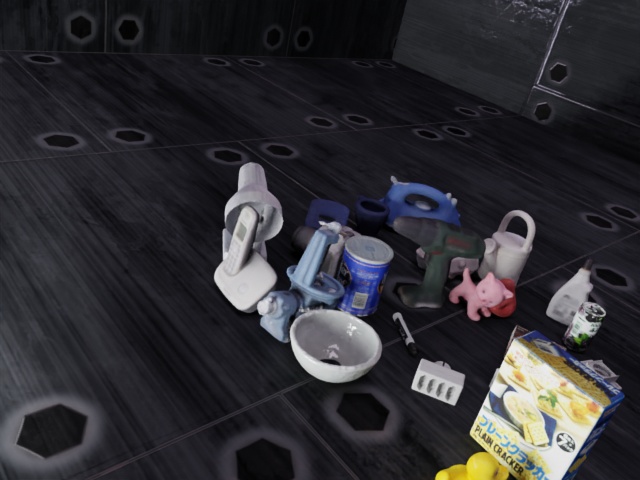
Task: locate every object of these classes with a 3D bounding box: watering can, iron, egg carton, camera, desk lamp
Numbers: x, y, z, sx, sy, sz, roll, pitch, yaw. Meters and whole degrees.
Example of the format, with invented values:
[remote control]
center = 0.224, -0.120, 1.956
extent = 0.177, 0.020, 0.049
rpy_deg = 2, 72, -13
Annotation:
[watering can]
center = 0.466, 0.020, 1.416
extent = 0.100, 0.194, 0.173
rpy_deg = 29, 33, 26
[iron]
center = 0.292, -0.091, 1.593
extent = 0.258, 0.141, 0.118
rpy_deg = 11, 29, -4
[egg carton]
center = 0.319, 0.049, 1.431
extent = 0.151, 0.069, 0.107
rpy_deg = -5, 34, -29
[camera]
center = 0.012, 0.005, 1.349
extent = 0.136, 0.101, 0.143
rpy_deg = 26, 31, 21
[desk lamp]
center = -0.156, -0.048, 1.254
extent = 0.118, 0.213, 0.203
rpy_deg = 5, 30, -15

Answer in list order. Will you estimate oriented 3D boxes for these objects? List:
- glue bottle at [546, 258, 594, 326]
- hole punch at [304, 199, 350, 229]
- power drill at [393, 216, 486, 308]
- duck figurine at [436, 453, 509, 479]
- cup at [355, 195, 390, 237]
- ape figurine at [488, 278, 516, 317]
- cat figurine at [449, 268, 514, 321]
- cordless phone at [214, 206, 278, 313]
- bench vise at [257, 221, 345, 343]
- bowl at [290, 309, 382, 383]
[glue bottle]
center = 0.590, 0.117, 1.320
extent = 0.078, 0.173, 0.037
rpy_deg = 28, 32, 24
[hole punch]
center = 0.018, -0.042, 1.443
extent = 0.108, 0.091, 0.101
rpy_deg = 13, 29, 0
[power drill]
center = 0.244, 0.047, 1.261
extent = 0.230, 0.208, 0.075
rpy_deg = 2, 31, -19
[duck figurine]
center = 0.228, 0.351, 0.847
extent = 0.104, 0.086, 0.077
rpy_deg = 9, 29, -7
[cup]
center = 0.123, -0.057, 1.510
extent = 0.092, 0.095, 0.117
rpy_deg = -3, 33, -27
[ape figurine]
center = 0.418, 0.127, 1.313
extent = 0.076, 0.092, 0.078
rpy_deg = 25, 31, 20
[cat figurine]
center = 0.364, 0.114, 1.287
extent = 0.067, 0.118, 0.127
rpy_deg = -9, 36, -35
[cordless phone]
center = -0.139, 0.037, 1.141
extent = 0.094, 0.185, 0.147
rpy_deg = -12, 38, -37
[bench vise]
center = -0.019, 0.080, 1.080
extent = 0.121, 0.220, 0.208
rpy_deg = 22, 30, 16
[bowl]
center = 0.023, 0.203, 1.032
extent = 0.167, 0.075, 0.167
rpy_deg = 10, 29, -6
